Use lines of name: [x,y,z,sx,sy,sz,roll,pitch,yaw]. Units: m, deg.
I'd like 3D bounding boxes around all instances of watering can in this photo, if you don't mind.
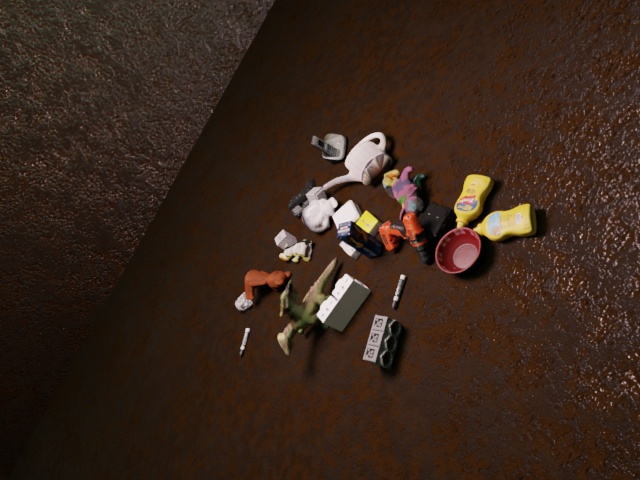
watering can: [0.166,-0.298,2.157,0.346,0.103,0.228,-48,40,9]

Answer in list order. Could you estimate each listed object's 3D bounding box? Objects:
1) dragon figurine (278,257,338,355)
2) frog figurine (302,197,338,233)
dragon figurine: [-0.054,0.222,1.899,0.122,0.239,0.415,7,72,33]
frog figurine: [0.007,-0.110,2.193,0.158,0.123,0.138,-27,79,21]
